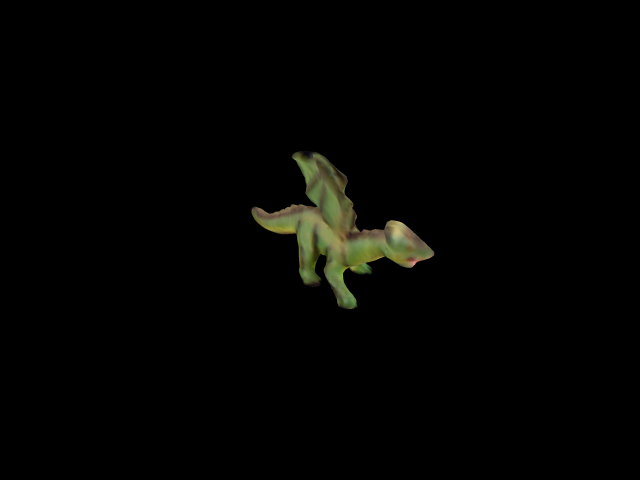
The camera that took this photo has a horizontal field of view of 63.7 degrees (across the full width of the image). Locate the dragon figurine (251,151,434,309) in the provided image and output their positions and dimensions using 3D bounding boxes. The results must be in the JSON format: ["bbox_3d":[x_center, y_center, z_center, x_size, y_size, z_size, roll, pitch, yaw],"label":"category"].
[{"bbox_3d":[0.003,-0.043,0.850,0.414,0.237,0.124,31,48,32],"label":"dragon figurine"}]
